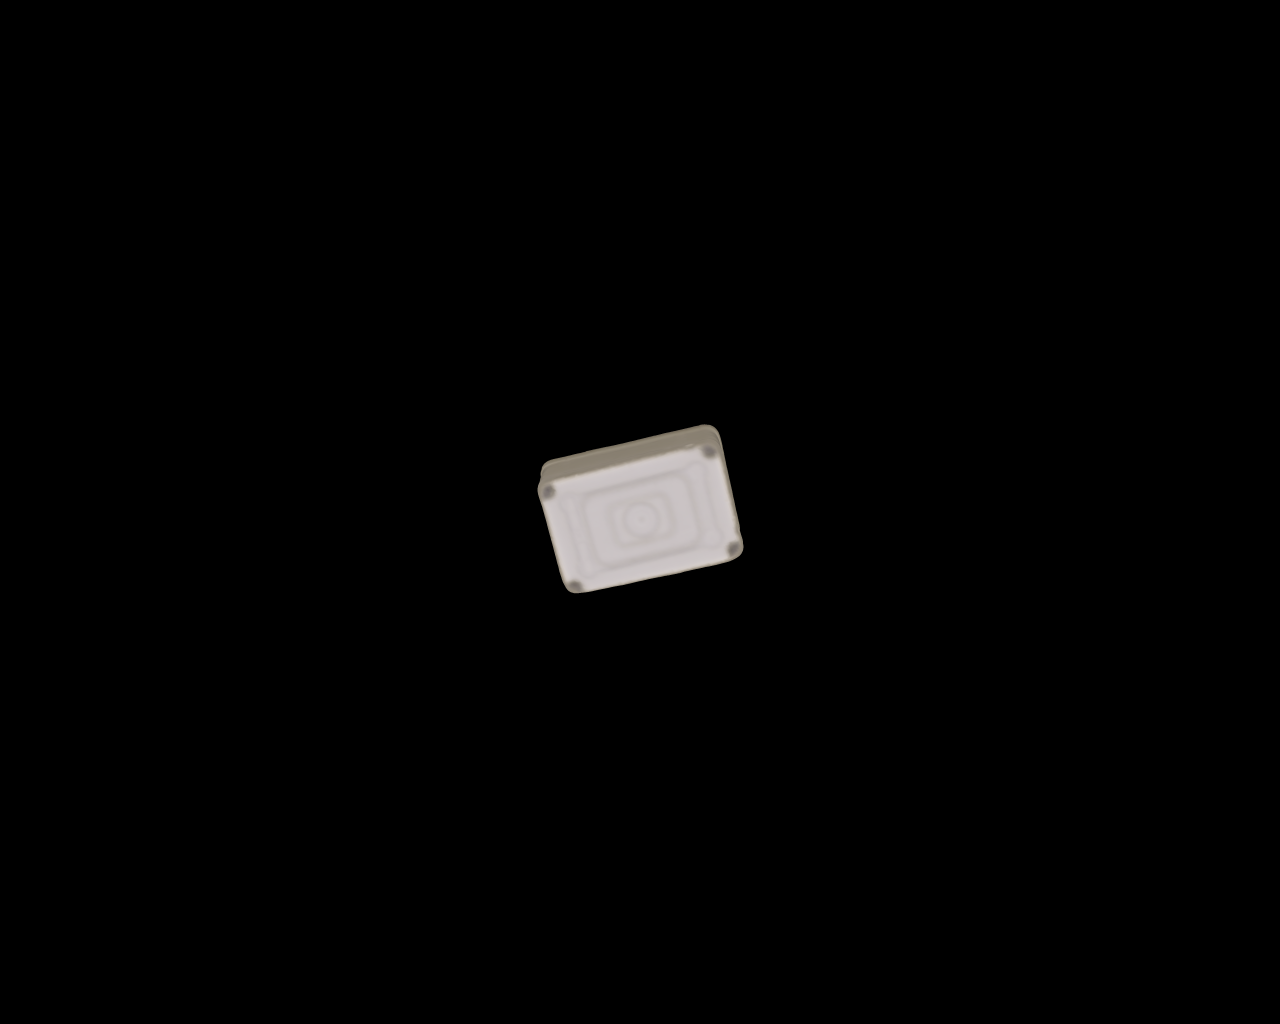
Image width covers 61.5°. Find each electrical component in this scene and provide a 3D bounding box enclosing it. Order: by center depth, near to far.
[{"bbox_3d":[0.001,-0.003,0.650,0.113,0.078,0.057,-13,16,4],"label":"electrical component"}]
